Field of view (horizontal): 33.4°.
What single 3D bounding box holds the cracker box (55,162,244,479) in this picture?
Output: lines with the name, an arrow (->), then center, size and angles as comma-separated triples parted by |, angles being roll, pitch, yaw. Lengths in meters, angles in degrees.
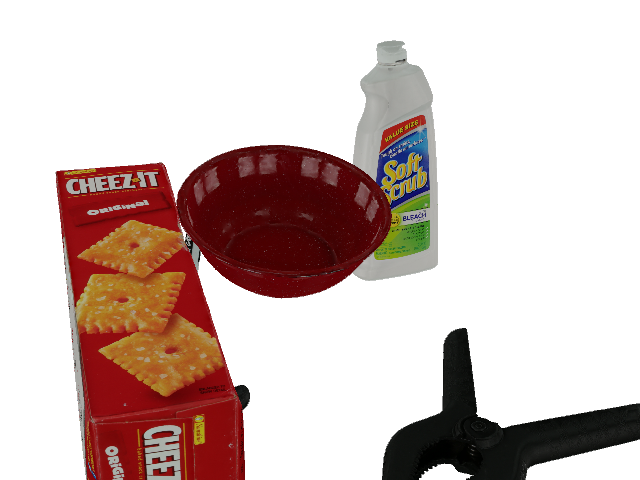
cracker box -> -0.093, 0.080, 0.568 | 0.072, 0.164, 0.214 | -7, 34, -13

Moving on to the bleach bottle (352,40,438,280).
bleach bottle -> 0.074, -0.087, 1.148 | 0.102, 0.251, 0.068 | -10, 23, -12

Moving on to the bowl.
bowl -> -0.029, -0.006, 0.813 | 0.162, 0.055, 0.162 | 4, 38, -3

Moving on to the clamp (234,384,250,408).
clamp -> -0.157, 0.160, 0.992 | 0.120, 0.039, 0.171 | 18, 29, 25

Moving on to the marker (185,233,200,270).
marker -> -0.130, -0.011, 1.108 | 0.020, 0.020, 0.121 | 0, -42, -15

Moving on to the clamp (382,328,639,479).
clamp -> 0.102, 0.134, 0.731 | 0.209, 0.036, 0.165 | -27, 38, -35
